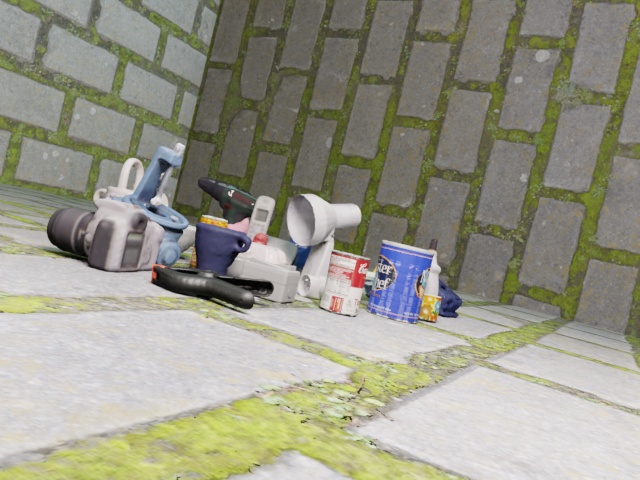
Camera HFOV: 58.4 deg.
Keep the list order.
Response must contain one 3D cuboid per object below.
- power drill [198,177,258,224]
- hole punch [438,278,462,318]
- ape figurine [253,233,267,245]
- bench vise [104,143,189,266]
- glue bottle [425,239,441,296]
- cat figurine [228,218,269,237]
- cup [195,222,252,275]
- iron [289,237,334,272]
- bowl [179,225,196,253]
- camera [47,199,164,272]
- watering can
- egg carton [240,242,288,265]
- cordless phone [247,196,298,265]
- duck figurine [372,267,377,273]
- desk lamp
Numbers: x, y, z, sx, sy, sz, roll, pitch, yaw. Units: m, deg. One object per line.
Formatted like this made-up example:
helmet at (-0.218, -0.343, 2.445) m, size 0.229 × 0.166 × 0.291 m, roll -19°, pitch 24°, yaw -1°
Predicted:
power drill at (-0.273, -0.065, 1.705) m, size 0.229 × 0.208 × 0.075 m, roll 13°, pitch 1°, yaw 1°
hole punch at (0.292, 0.135, 1.395) m, size 0.100 × 0.091 × 0.109 m, roll 14°, pitch 1°, yaw 34°
ape figurine at (-0.153, 0.027, 1.386) m, size 0.077 × 0.092 × 0.076 m, roll 14°, pitch 1°, yaw 20°
bench vise at (-0.319, -0.074, 1.022) m, size 0.207 × 0.220 × 0.122 m, roll 14°, pitch 1°, yaw 17°
glue bottle at (0.241, 0.081, 1.294) m, size 0.037 × 0.173 × 0.077 m, roll 13°, pitch 1°, yaw -37°
cat figurine at (-0.210, -0.002, 1.643) m, size 0.128 × 0.118 × 0.067 m, roll 13°, pitch 1°, yaw -5°
cup at (-0.172, 0.026, 1.008) m, size 0.117 × 0.095 × 0.092 m, roll 14°, pitch 1°, yaw 33°
iron at (-0.042, 0.026, 1.583) m, size 0.119 × 0.141 × 0.257 m, roll 13°, pitch 1°, yaw -32°
bowl at (-0.341, -0.007, 1.218) m, size 0.167 × 0.075 × 0.167 m, roll 13°, pitch 1°, yaw 0°
camera at (-0.331, -0.014, 0.883) m, size 0.136 × 0.101 × 0.143 m, roll 14°, pitch 1°, yaw 11°
watering can at (-0.444, -0.095, 1.348) m, size 0.173 × 0.194 × 0.100 m, roll 13°, pitch 1°, yaw -13°
egg carton at (-0.151, 0.041, 1.274) m, size 0.150 × 0.069 × 0.107 m, roll 14°, pitch 1°, yaw 14°
cordless phone at (-0.123, -0.014, 1.470) m, size 0.147 × 0.185 × 0.094 m, roll 14°, pitch 1°, yaw 3°
duck figurine at (0.148, 0.103, 1.398) m, size 0.077 × 0.086 × 0.105 m, roll 14°, pitch 1°, yaw 18°
desk lamp at (0.013, 0.005, 1.373) m, size 0.204 × 0.213 × 0.117 m, roll 13°, pitch 1°, yaw -37°
